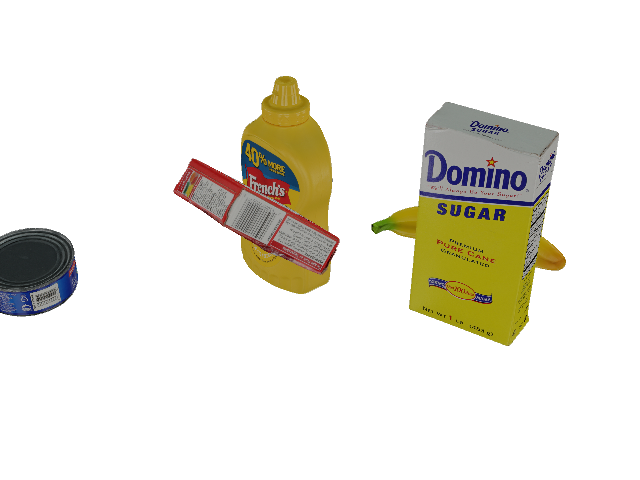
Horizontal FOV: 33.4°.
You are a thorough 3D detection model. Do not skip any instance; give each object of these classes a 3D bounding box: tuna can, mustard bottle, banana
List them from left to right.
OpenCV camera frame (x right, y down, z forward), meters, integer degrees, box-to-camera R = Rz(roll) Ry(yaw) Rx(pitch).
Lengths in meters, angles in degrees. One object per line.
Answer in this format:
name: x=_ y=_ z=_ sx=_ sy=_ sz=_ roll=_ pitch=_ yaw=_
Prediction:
tuna can: x=-0.260 y=0.028 z=0.949 sx=0.086 sy=0.034 sz=0.086 roll=-1 pitch=39 yaw=0
mustard bottle: x=-0.031 y=-0.053 z=0.936 sx=0.058 sy=0.192 sz=0.096 roll=-23 pitch=40 yaw=-33
banana: x=0.155 y=-0.004 z=1.101 sx=0.198 sy=0.037 sz=0.069 roll=10 pitch=36 yaw=14

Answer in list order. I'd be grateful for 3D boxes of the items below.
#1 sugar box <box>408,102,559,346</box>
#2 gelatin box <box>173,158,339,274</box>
sugar box: x=0.122 y=-0.011 z=0.821 sx=0.093 sy=0.176 sz=0.048 roll=19 pitch=41 yaw=25
gelatin box: x=-0.041 y=-0.015 z=0.694 sx=0.089 sy=0.030 sz=0.073 roll=28 pitch=2 yaw=-38
